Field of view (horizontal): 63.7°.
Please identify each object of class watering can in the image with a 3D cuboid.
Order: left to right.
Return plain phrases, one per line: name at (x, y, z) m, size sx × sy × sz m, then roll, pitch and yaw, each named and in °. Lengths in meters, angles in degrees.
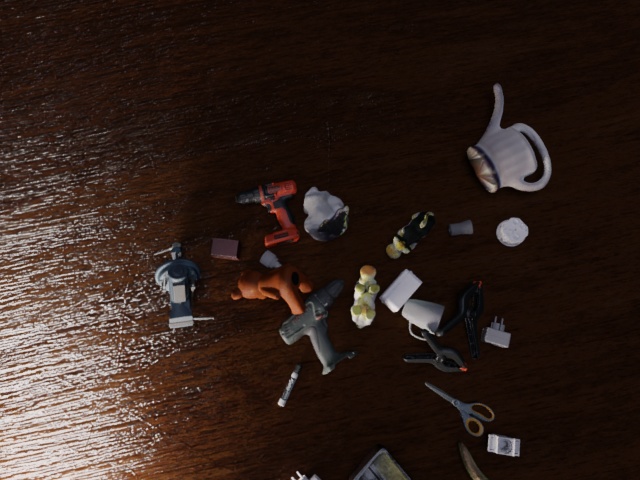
watering can at (0.542, -0.288, 1.545) m, size 0.225 × 0.103 × 0.351 m, roll -26°, pitch 78°, yaw -5°

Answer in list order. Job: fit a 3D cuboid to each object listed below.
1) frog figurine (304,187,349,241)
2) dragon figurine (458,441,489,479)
frog figurine at (0.005, -0.076, 1.510) m, size 0.137 × 0.121 × 0.162 m, roll -49°, pitch 45°, yaw -2°
dragon figurine at (0.468, 0.699, 1.234) m, size 0.122 × 0.241 × 0.413 m, roll -34°, pitch 81°, yaw -2°
